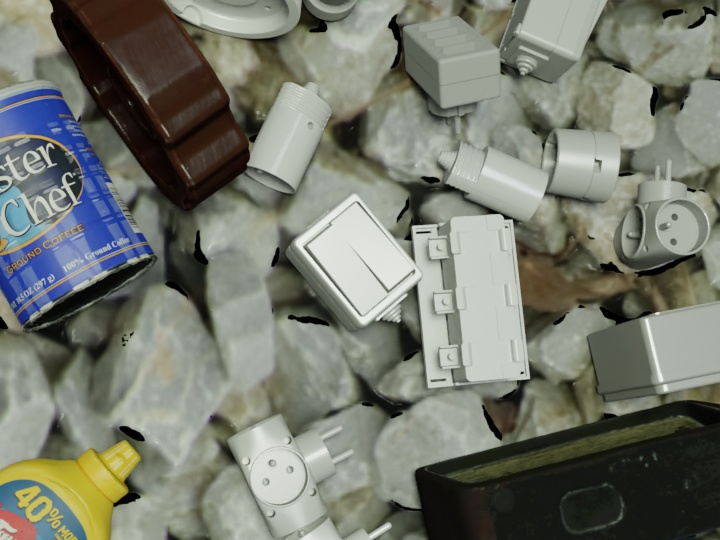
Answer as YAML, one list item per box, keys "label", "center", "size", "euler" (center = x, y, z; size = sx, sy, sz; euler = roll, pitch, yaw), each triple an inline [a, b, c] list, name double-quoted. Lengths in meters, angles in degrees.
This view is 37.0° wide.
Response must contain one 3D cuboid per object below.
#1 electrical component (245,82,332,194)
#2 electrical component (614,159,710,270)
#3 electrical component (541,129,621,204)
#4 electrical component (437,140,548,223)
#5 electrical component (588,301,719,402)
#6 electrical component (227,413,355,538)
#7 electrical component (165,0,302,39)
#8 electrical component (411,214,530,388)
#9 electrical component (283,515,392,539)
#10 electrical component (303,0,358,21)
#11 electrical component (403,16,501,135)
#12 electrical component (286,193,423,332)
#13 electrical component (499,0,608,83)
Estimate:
- label: "electrical component"
  center: [-0.051, -0.102, 0.799]
  size: [0.043, 0.043, 0.081]
  euler: [25, 79, -6]
- label: "electrical component"
  center: [0.230, -0.044, 0.823]
  size: [0.044, 0.077, 0.079]
  euler: [7, 81, -9]
- label: "electrical component"
  center: [0.169, -0.082, 0.830]
  size: [0.047, 0.055, 0.055]
  euler: [7, 81, -5]
- label: "electrical component"
  center: [0.097, -0.071, 0.821]
  size: [0.081, 0.043, 0.043]
  euler: [23, 79, -6]
- label: "electrical component"
  center: [0.241, 0.058, 0.796]
  size: [0.109, 0.108, 0.056]
  euler: [-10, 82, -11]
- label: "electrical component"
  center: [-0.043, 0.138, 0.768]
  size: [0.079, 0.044, 0.077]
  euler: [-25, 87, -12]
- label: "electrical component"
  center: [-0.091, -0.221, 0.778]
  size: [0.108, 0.108, 0.060]
  euler: [13, 74, -8]
- label: "electrical component"
  center: [0.085, 0.023, 0.796]
  size: [0.079, 0.063, 0.121]
  euler: [-4, 83, -10]
- label: "electrical component"
  center: [-0.006, 0.210, 0.765]
  size: [0.079, 0.043, 0.077]
  euler: [-30, 88, -12]
- label: "electrical component"
  center: [-0.020, -0.217, 0.813]
  size: [0.045, 0.055, 0.045]
  euler: [1, 83, -10]
- label: "electrical component"
  center: [0.070, -0.141, 0.815]
  size: [0.047, 0.083, 0.075]
  euler: [-13, 123, -11]
- label: "electrical component"
  center: [0.000, 0.000, 0.785]
  size: [0.062, 0.061, 0.096]
  euler: [-40, 91, -12]
- label: "electrical component"
  center: [0.150, -0.191, 0.837]
  size: [0.061, 0.062, 0.096]
  euler: [22, 79, -7]
